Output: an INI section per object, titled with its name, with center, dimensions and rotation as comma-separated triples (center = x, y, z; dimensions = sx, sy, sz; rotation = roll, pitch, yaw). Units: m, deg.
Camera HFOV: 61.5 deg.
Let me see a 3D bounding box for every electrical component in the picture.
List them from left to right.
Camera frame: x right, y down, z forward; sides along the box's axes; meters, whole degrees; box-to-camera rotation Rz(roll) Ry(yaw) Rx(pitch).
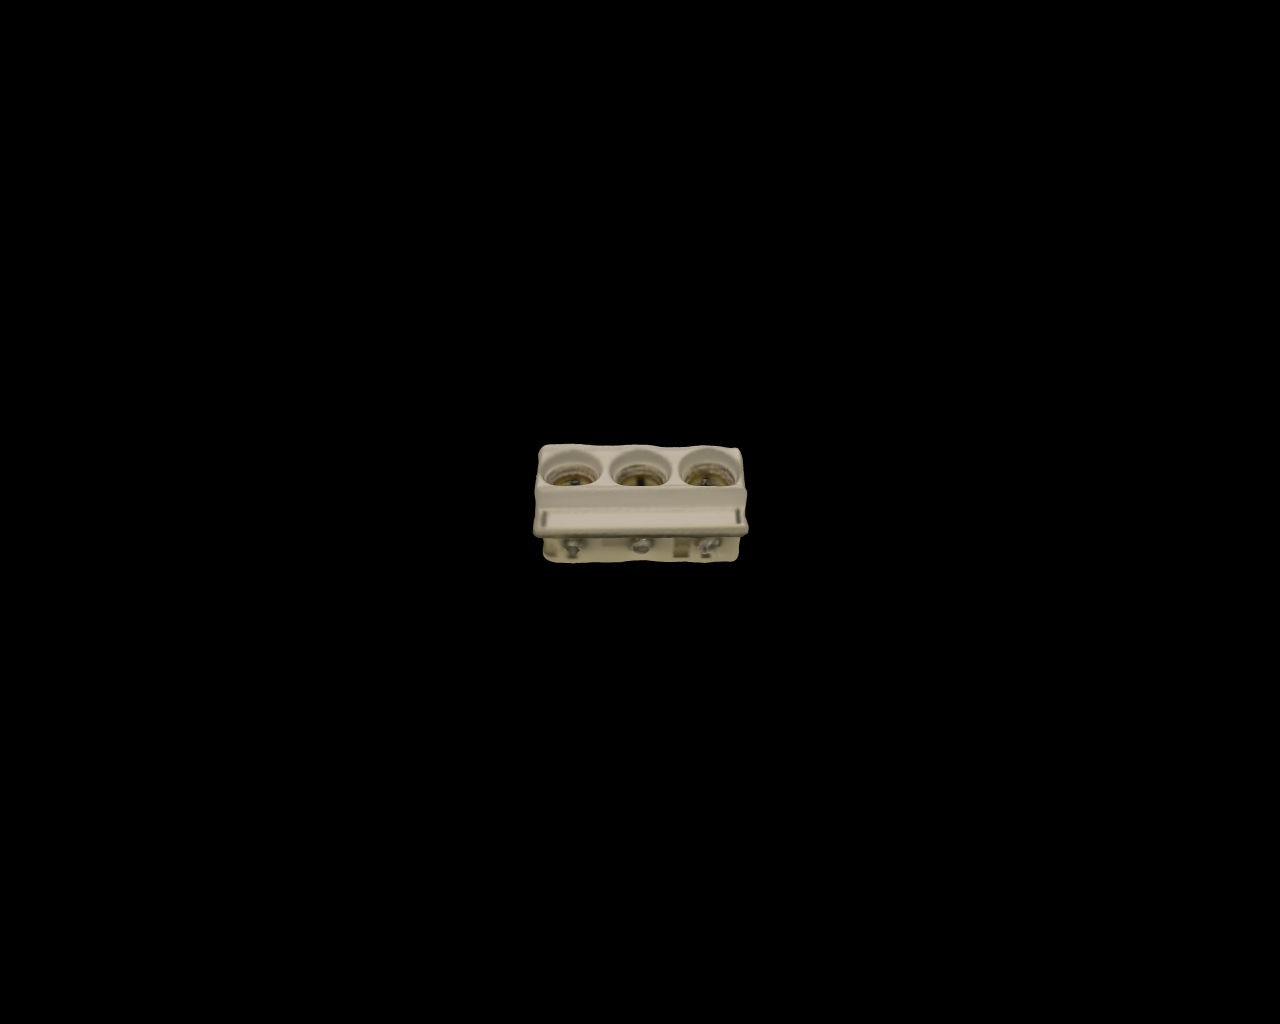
[electrical component]
center = 0.001, -0.003, 0.650
dimensions = 0.121, 0.063, 0.079
rotation = 0, 39, 0
